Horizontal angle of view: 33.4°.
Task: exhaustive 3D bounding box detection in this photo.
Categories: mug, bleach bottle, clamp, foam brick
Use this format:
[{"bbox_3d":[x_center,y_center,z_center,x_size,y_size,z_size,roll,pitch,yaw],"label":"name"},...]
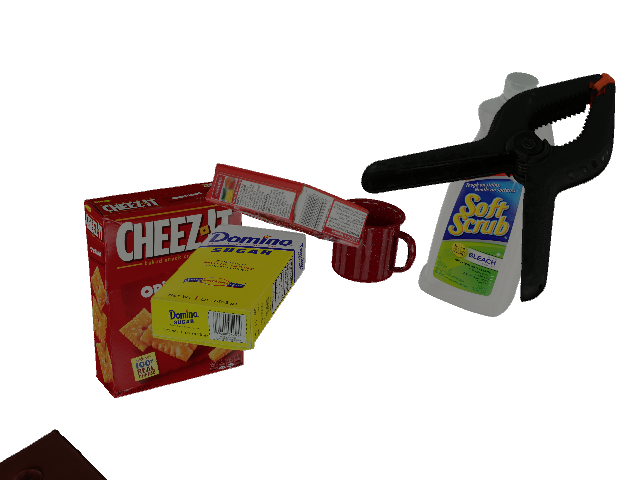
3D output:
[{"bbox_3d":[0.068,0.005,1.351,0.117,0.081,0.093,18,27,25],"label":"mug"},{"bbox_3d":[0.165,-0.048,1.046,0.103,0.251,0.068,22,38,21],"label":"bleach bottle"},{"bbox_3d":[0.159,-0.052,0.800,0.209,0.165,0.036,-34,-32,-19],"label":"clamp"},{"bbox_3d":[-0.117,0.136,0.486,0.052,0.051,0.078,-31,43,-30],"label":"foam brick"}]

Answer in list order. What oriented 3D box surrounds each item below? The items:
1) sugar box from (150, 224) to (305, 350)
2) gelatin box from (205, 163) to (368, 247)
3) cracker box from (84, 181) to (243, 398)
[{"bbox_3d":[-0.080,0.038,0.982,0.093,0.048,0.176,7,26,12],"label":"sugar box"},{"bbox_3d":[-0.021,-0.022,0.714,0.073,0.030,0.089,16,-2,33],"label":"gelatin box"},{"bbox_3d":[-0.170,0.053,1.192,0.163,0.214,0.072,-10,23,-29],"label":"cracker box"}]
